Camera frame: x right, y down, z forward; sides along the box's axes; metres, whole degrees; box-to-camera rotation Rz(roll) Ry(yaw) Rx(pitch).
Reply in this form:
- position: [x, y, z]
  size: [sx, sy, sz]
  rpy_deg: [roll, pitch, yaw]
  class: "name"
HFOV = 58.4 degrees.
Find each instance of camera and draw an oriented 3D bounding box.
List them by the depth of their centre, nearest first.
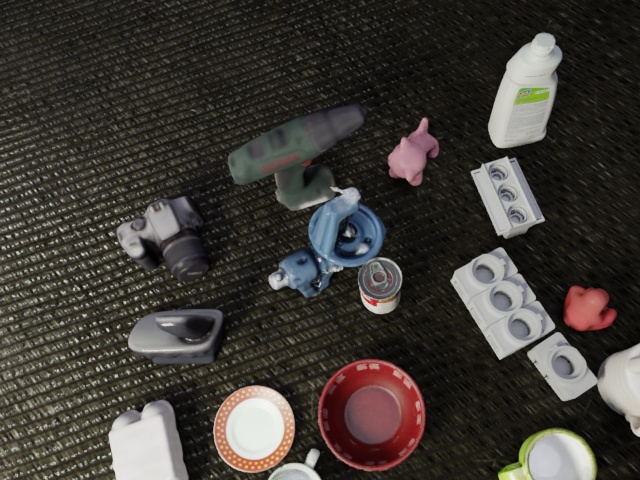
- position: [-0.260, 0.007, 0.985]
  size: [0.143, 0.101, 0.136]
  rpy_deg: [-29, 69, -4]
  class: "camera"

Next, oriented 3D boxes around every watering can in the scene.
- position: [0.464, 0.181, 0.788]
  size: [0.101, 0.194, 0.173]
  rpy_deg: [-3, 70, 6]
  class: "watering can"

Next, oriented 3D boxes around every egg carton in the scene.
- position: [-0.263, 0.331, 0.883]
  size: [0.107, 0.069, 0.150]
  rpy_deg: [-20, 69, -1]
  class: "egg carton"

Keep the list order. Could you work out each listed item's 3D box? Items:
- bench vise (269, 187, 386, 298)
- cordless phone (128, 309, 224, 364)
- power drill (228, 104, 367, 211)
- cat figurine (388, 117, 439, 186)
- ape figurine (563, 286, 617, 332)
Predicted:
- position: [0.017, 0.010, 0.888]
  size: [0.121, 0.220, 0.207]
  rpy_deg: [35, 78, 17]
  class: "bench vise"
- position: [-0.236, 0.136, 0.890]
  size: [0.147, 0.185, 0.094]
  rpy_deg: [-6, 69, 5]
  class: "cordless phone"
- position: [-0.029, -0.132, 0.951]
  size: [0.229, 0.208, 0.075]
  rpy_deg: [-19, 69, 0]
  class: "power drill"
- position: [0.159, -0.151, 0.985]
  size: [0.067, 0.118, 0.128]
  rpy_deg: [24, 74, 15]
  class: "cat figurine"
- position: [0.415, 0.101, 0.878]
  size: [0.076, 0.092, 0.077]
  rpy_deg: [-30, 69, -4]
  class: "ape figurine"
